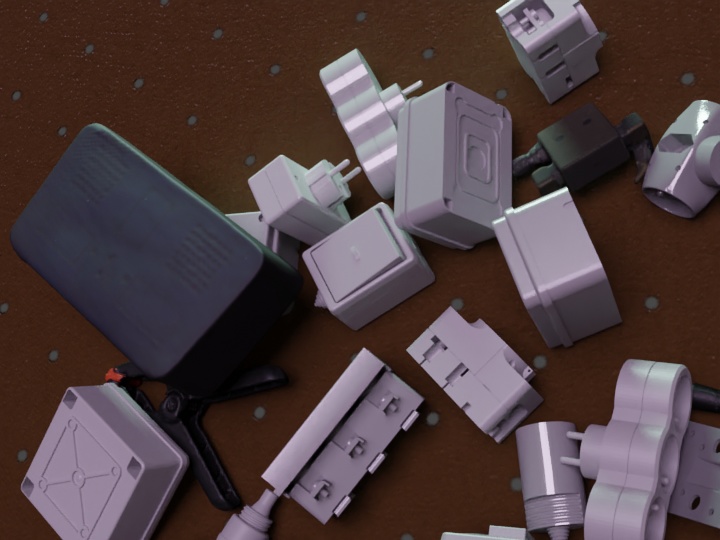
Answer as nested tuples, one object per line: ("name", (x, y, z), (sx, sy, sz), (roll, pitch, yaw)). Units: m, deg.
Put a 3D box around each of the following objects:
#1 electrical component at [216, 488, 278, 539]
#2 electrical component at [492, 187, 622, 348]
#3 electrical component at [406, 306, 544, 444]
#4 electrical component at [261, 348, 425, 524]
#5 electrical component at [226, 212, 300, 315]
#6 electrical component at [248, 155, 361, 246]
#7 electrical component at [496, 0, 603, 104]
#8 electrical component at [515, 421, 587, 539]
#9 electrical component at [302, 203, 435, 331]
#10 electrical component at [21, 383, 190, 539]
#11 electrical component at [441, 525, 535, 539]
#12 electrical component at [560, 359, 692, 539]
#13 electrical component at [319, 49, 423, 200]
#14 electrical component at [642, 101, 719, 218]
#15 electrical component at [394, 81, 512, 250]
("electrical component", (-0.085, 0.199, 0.835), (0.035, 0.035, 0.061), (29, 81, 29))
("electrical component", (0.142, 0.002, 0.770), (0.057, 0.113, 0.078), (-23, 63, 10))
("electrical component", (0.089, 0.075, 0.800), (0.056, 0.050, 0.089), (-45, 60, 2))
("electrical component", (-0.009, 0.126, 0.813), (0.063, 0.078, 0.121), (38, 88, 8))
("electrical component", (-0.115, -0.003, 0.912), (0.113, 0.057, 0.078), (-3, 69, 22))
("electrical component", (-0.033, -0.065, 0.881), (0.076, 0.083, 0.047), (-35, 61, 18))
("electrical component", (0.153, -0.183, 0.849), (0.056, 0.089, 0.050), (-34, 61, 8))
("electrical component", (0.135, 0.151, 0.755), (0.043, 0.043, 0.081), (-12, 67, 19))
("electrical component", (0.000, 0.000, 0.860), (0.096, 0.061, 0.061), (-33, 61, 8))
("electrical component", (-0.207, 0.165, 0.869), (0.109, 0.056, 0.108), (38, 108, 30))
("electrical component", (0.090, 0.205, 0.723), (0.062, 0.096, 0.061), (0, 70, 22))
("electrical component", (0.171, 0.124, 0.722), (0.074, 0.052, 0.138), (4, 62, 32))
("electrical component", (0.024, -0.132, 0.906), (0.074, 0.052, 0.138), (-29, 62, 10))
("electrical component", (0.255, -0.079, 0.781), (0.077, 0.043, 0.079), (-58, 25, -6))
("electrical component", (0.073, -0.080, 0.845), (0.057, 0.078, 0.113), (-20, 60, 47))
